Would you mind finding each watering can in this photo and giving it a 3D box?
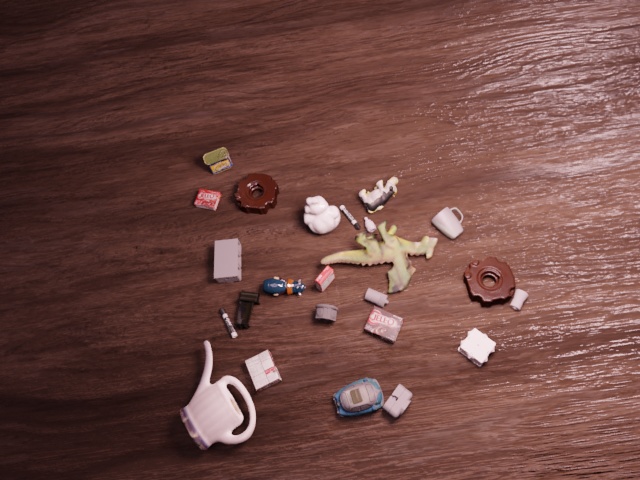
[{"bbox_3d":[-0.358,0.523,1.686,0.226,0.352,0.102,-35,-24,-11],"label":"watering can"}]

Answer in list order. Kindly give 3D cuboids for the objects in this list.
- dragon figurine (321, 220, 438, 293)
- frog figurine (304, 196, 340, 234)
[{"bbox_3d":[0.232,0.075,1.853,0.411,0.246,0.120,-29,-17,-6],"label":"dragon figurine"},{"bbox_3d":[0.006,-0.097,1.923,0.137,0.125,0.156,-4,-24,4],"label":"frog figurine"}]
